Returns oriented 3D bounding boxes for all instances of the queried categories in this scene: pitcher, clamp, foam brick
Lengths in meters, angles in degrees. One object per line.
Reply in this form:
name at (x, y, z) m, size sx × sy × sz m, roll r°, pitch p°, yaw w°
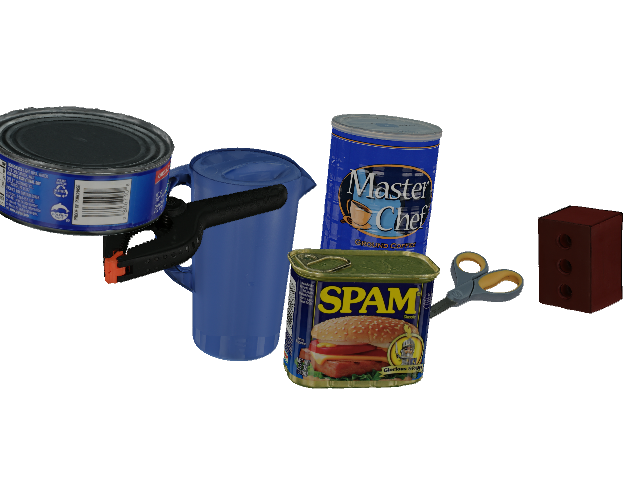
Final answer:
pitcher at (-0.106, 0.017, 1.281) m, size 0.149 × 0.243 × 0.144 m, roll 20°, pitch 26°, yaw 30°
clamp at (-0.153, -0.029, 1.037) m, size 0.165 × 0.036 × 0.209 m, roll 25°, pitch 41°, yaw 22°
foam brick at (0.217, 0.015, 0.892) m, size 0.053 × 0.078 × 0.051 m, roll 11°, pitch 22°, yaw 44°

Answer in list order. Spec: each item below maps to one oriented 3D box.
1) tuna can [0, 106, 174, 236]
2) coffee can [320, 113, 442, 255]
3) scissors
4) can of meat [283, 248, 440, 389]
tuna can at (-0.113, -0.034, 0.502) m, size 0.086 × 0.034 × 0.086 m, roll 8°, pitch 23°, yaw -4°
coffee can at (0.055, -0.041, 1.003) m, size 0.103 × 0.140 × 0.103 m, roll 5°, pitch 15°, yaw -2°
scissors at (0.149, 0.054, 1.233) m, size 0.201 × 0.016 × 0.096 m, roll -10°, pitch 39°, yaw -33°
can of meat at (0.026, 0.054, 0.737) m, size 0.102 × 0.084 × 0.057 m, roll 1°, pitch 16°, yaw -13°
